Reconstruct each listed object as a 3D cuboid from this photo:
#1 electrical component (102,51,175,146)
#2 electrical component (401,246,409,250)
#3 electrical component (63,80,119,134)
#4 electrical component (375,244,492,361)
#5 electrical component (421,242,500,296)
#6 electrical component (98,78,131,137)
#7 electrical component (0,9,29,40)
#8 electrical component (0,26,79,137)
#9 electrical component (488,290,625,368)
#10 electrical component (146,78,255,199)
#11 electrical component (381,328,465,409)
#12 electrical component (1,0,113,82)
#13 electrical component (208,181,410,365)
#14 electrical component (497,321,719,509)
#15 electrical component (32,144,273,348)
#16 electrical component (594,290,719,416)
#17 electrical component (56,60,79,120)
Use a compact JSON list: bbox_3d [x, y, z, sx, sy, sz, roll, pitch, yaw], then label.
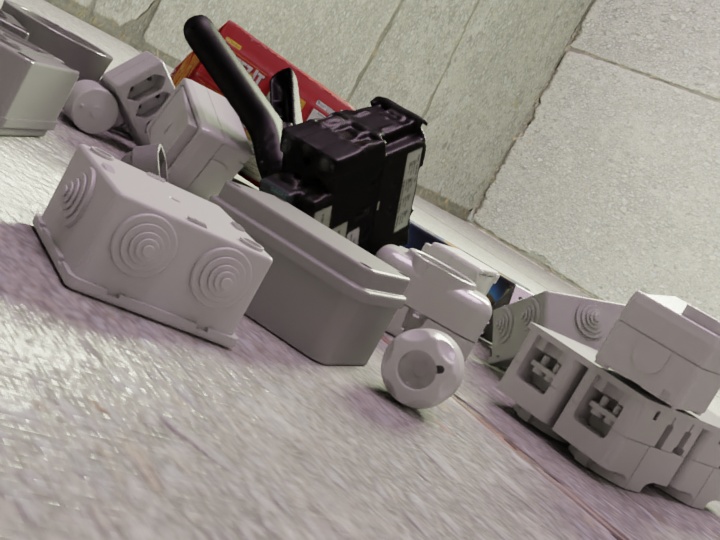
[{"bbox_3d":[-0.193,-0.149,0.957,0.076,0.047,0.083,37,-25,49],"label":"electrical component"},{"bbox_3d":[0.052,0.018,0.904,0.077,0.047,0.066,22,10,-45],"label":"electrical component"},{"bbox_3d":[-0.237,-0.144,0.929,0.040,0.040,0.078,24,8,-36],"label":"electrical component"},{"bbox_3d":[0.047,0.023,0.794,0.095,0.059,0.054,30,7,2],"label":"electrical component"},{"bbox_3d":[0.079,0.013,0.986,0.061,0.061,0.096,31,7,17],"label":"electrical component"},{"bbox_3d":[-0.218,-0.157,1.030,0.078,0.058,0.057,35,6,36],"label":"electrical component"},{"bbox_3d":[-0.337,-0.203,0.877,0.109,0.056,0.109,25,8,-32],"label":"electrical component"},{"bbox_3d":[-0.262,-0.140,0.728,0.109,0.056,0.108,29,7,-1],"label":"electrical component"},{"bbox_3d":[0.162,0.052,0.866,0.100,0.048,0.100,10,-16,-21],"label":"electrical component"},{"bbox_3d":[-0.140,-0.113,0.901,0.061,0.061,0.096,24,29,-38],"label":"electrical component"},{"bbox_3d":[0.037,0.054,0.601,0.043,0.043,0.062,31,6,13],"label":"electrical component"},{"bbox_3d":[-0.291,-0.195,0.993,0.108,0.060,0.108,29,7,-4],"label":"electrical component"},{"bbox_3d":[-0.036,0.002,0.619,0.113,0.057,0.078,32,7,21],"label":"electrical component"},{"bbox_3d":[0.193,0.108,0.765,0.186,0.060,0.105,22,10,-45],"label":"electrical component"},{"bbox_3d":[-0.099,-0.014,0.514,0.100,0.048,0.100,25,9,-33],"label":"electrical component"},{"bbox_3d":[0.206,0.052,0.701,0.062,0.061,0.096,33,8,30],"label":"electrical component"},{"bbox_3d":[-0.251,-0.141,0.819,0.066,0.047,0.077,23,10,-44],"label":"electrical component"}]
